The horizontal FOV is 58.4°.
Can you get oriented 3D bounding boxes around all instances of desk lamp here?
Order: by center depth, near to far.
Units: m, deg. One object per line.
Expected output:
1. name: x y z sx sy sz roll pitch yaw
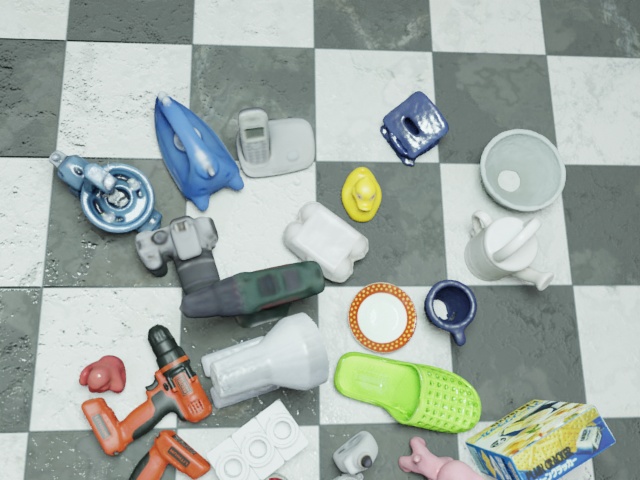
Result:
1. desk lamp: -0.094 0.207 0.934 0.203 0.213 0.118 -18 79 -8

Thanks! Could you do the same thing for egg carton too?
1. egg carton: 0.010 0.004 1.064 0.150 0.069 0.107 36 77 4

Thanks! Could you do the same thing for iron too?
1. iron: -0.247 -0.190 1.051 0.119 0.141 0.258 -32 81 -11

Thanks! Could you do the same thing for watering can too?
1. watering can: 0.343 0.014 1.025 0.173 0.194 0.101 28 76 2

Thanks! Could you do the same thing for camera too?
1. camera: -0.242 0.036 1.020 0.143 0.101 0.137 -18 79 -8

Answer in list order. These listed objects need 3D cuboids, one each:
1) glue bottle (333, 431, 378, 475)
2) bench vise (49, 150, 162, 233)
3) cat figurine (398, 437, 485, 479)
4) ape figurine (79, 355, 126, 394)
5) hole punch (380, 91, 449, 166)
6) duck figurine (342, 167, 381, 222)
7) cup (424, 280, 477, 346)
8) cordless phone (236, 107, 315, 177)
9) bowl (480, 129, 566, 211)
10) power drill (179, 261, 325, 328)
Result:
1. glue bottle: 0.065 0.353 0.934 0.078 0.173 0.037 -34 81 -11
2. bench vise: -0.384 -0.087 0.976 0.207 0.219 0.121 15 76 -1
3. cat figurine: 0.207 0.393 0.965 0.128 0.117 0.067 29 76 3
4. ape figurine: -0.368 0.232 0.969 0.078 0.092 0.076 33 77 4
5. hole punch: 0.183 -0.217 1.119 0.101 0.091 0.108 -34 82 -11
6. duck figurine: 0.083 -0.094 1.084 0.077 0.086 0.104 1 77 -4
7. cup: 0.231 0.136 1.039 0.092 0.095 0.118 -13 78 -7
8. cordless phone: -0.081 -0.189 1.042 0.147 0.185 0.094 -13 78 -7
9. bowl: 0.386 -0.127 1.123 0.167 0.074 0.167 1 77 -4
10. power drill: -0.107 0.097 0.962 0.230 0.208 0.075 -16 78 -8
